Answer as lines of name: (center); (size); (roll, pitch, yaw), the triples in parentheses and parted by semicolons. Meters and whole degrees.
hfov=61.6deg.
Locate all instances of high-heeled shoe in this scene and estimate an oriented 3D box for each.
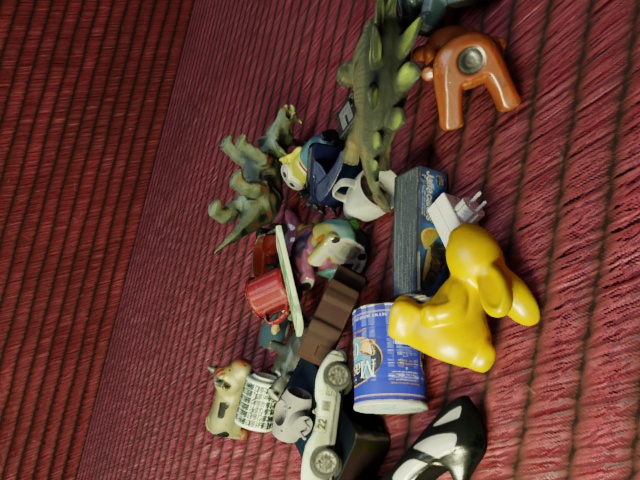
high-heeled shoe: (0.116, 0.288, 0.718); (0.249, 0.086, 0.145); (-24, 53, 48)

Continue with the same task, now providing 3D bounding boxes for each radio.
radio: (0.016, 0.299, 0.887); (0.131, 0.073, 0.230); (-65, 33, 13)

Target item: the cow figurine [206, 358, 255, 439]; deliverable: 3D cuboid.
cow figurine: (-0.195, 0.340, 1.169); (0.086, 0.127, 0.194); (46, 119, 53)

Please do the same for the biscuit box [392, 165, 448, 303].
biscuit box: (0.152, -0.010, 0.812); (0.063, 0.059, 0.202); (-24, 57, 55)

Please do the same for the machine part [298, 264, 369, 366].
machine part: (0.023, 0.125, 0.876); (0.179, 0.056, 0.179); (-62, -8, -16)

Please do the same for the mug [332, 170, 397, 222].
mug: (0.073, -0.073, 0.939); (0.107, 0.109, 0.081); (133, 139, -60)

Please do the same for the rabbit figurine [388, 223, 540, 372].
rabbit figurine: (0.180, 0.065, 0.670); (0.163, 0.122, 0.173); (17, 91, 56)

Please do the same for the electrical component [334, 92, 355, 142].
electrical component: (0.072, -0.226, 1.062); (0.075, 0.048, 0.119); (-48, 37, 40)

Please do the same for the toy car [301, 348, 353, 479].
toy car: (0.011, 0.255, 0.764); (0.073, 0.056, 0.201); (76, -158, -66)

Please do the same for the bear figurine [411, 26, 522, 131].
bear figurine: (0.207, -0.251, 0.803); (0.196, 0.120, 0.131); (-85, -25, -71)

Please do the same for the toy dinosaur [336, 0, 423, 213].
toy dinosaur: (0.097, -0.275, 0.842); (0.198, 0.105, 0.471); (133, 136, -74)

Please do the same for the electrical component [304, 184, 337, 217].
electrical component: (0.004, -0.089, 1.098); (0.102, 0.078, 0.045); (13, 64, 55)

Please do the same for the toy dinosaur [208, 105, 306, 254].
toy dinosaur: (-0.135, -0.117, 1.204); (0.131, 0.192, 0.405); (-21, 53, 47)

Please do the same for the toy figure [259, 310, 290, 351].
toy figure: (-0.085, 0.155, 1.141); (0.064, 0.057, 0.154); (18, 87, 54)

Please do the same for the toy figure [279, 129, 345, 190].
toy figure: (-0.012, -0.167, 1.140); (0.180, 0.089, 0.082); (-36, 68, 46)

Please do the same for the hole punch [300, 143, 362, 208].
hole punch: (0.039, -0.116, 0.995); (0.092, 0.142, 0.115); (12, 99, 36)

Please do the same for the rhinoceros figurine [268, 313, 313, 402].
rhinoceros figurine: (-0.043, 0.227, 1.029); (0.112, 0.073, 0.190); (47, 115, 44)

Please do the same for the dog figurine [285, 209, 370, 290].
dog figurine: (-0.002, -0.003, 1.027); (0.191, 0.108, 0.219); (-60, 30, 28)

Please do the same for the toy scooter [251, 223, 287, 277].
toy scooter: (-0.111, 0.035, 1.223); (0.184, 0.075, 0.135); (-8, 70, 62)

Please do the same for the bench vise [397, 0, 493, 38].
bench vise: (0.199, -0.461, 0.866); (0.224, 0.129, 0.240); (9, 102, 53)
